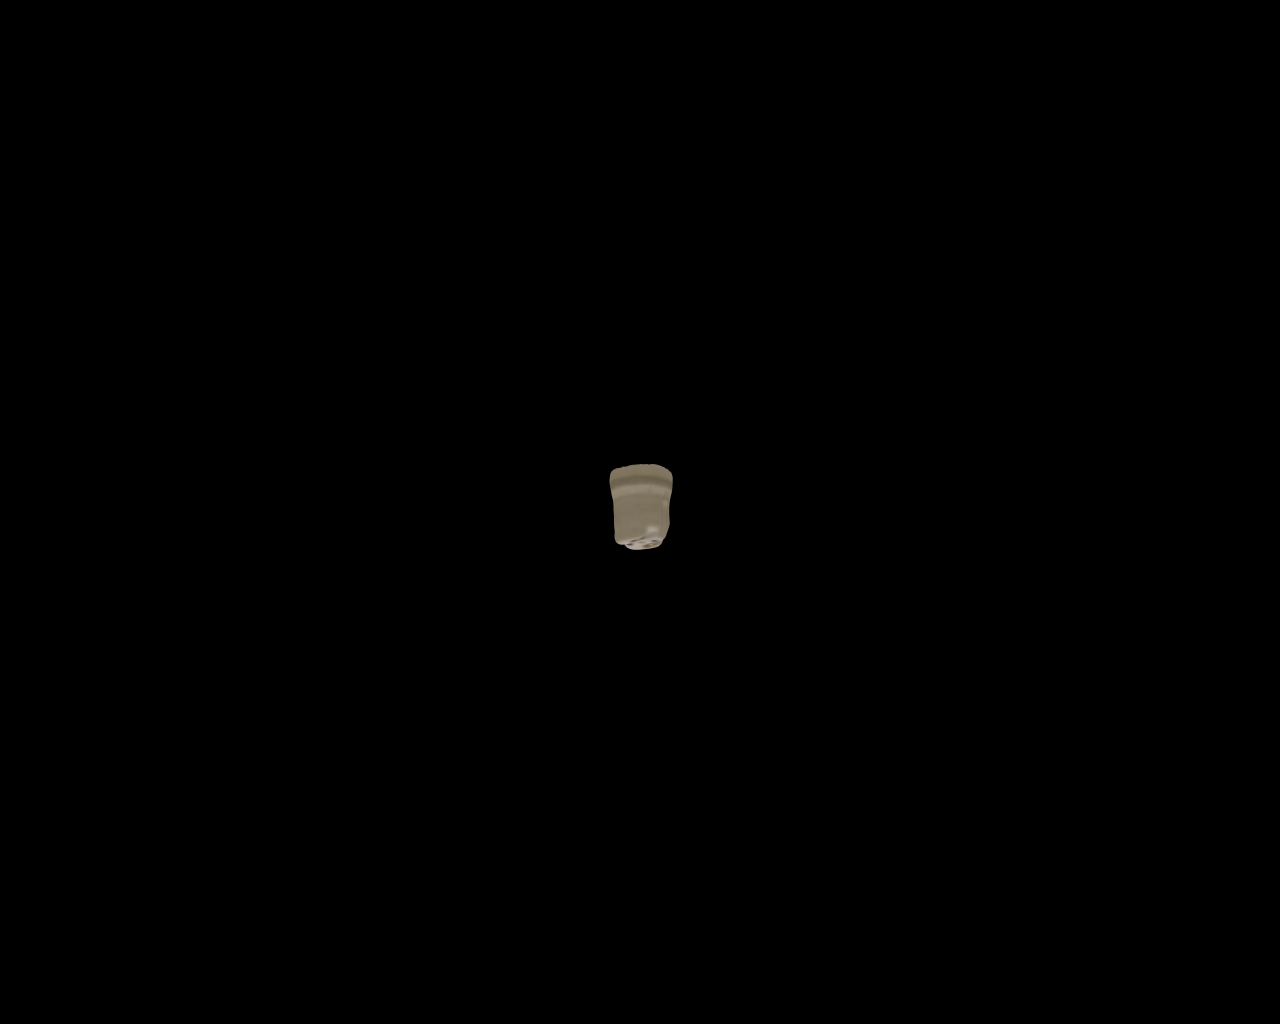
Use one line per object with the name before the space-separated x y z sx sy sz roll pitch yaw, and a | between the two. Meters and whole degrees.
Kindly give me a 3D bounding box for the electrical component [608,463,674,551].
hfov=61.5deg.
electrical component | 0.001 -0.003 0.650 0.040 0.046 0.040 0 -14 0
